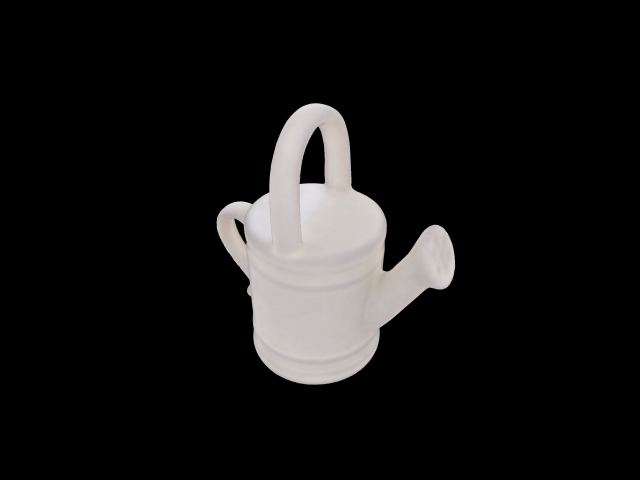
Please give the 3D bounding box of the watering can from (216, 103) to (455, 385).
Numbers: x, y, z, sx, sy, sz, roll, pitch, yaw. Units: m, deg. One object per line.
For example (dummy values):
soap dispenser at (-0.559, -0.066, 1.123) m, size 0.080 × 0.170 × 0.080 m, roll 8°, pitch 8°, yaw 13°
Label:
watering can at (0.005, 0.000, 0.402) m, size 0.172 × 0.194 × 0.101 m, roll 3°, pitch 36°, yaw 4°
